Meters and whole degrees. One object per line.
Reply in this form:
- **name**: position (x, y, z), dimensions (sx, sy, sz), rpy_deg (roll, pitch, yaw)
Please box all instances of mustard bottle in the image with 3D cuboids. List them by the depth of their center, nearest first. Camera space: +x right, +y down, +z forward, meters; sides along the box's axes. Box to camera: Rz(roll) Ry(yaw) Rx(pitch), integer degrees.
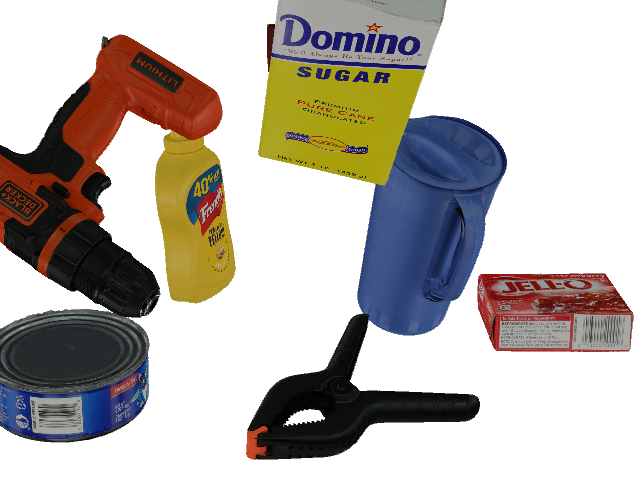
- **mustard bottle**: position (-0.134, -0.038, 1.115), dimensions (0.058, 0.191, 0.096), rpy_deg (6, 26, 24)

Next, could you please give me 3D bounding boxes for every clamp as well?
- **clamp**: position (0.028, 0.146, 0.951), dimensions (0.165, 0.036, 0.209), rpy_deg (29, 40, 35)

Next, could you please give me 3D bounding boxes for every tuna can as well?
- **tuna can**: position (-0.133, 0.070, 0.566), dimensions (0.086, 0.034, 0.086), rpy_deg (2, 24, -1)

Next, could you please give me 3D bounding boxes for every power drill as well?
- **power drill**: position (-0.155, -0.052, 0.789), dimensions (0.184, 0.187, 0.057), rpy_deg (33, -27, 8)

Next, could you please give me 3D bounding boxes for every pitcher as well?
- **pitcher**: position (0.116, -0.003, 1.182), dimensions (0.145, 0.243, 0.149), rpy_deg (24, 43, 15)

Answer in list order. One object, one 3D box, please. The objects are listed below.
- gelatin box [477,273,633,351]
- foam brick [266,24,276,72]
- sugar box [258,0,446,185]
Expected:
- **gelatin box**: position (0.151, 0.045, 0.699), dimensions (0.089, 0.030, 0.073), rpy_deg (0, 18, 1)
- **foam brick**: position (-0.015, -0.202, 1.132), dimensions (0.078, 0.051, 0.053), rpy_deg (0, 12, -12)
- **sugar box**: position (0.015, -0.103, 0.658), dimensions (0.093, 0.048, 0.176), rpy_deg (12, -26, 0)
